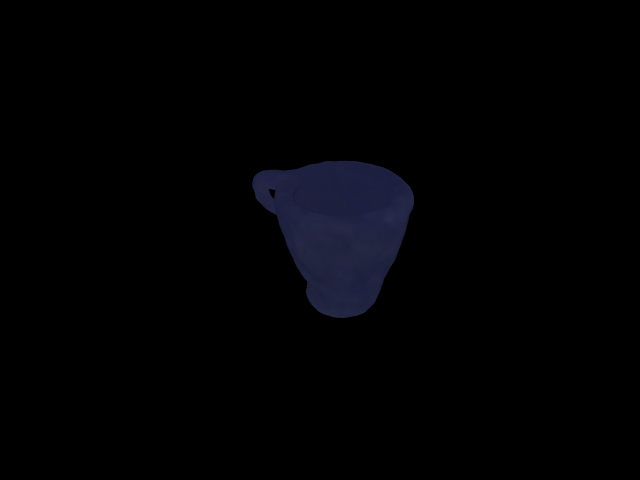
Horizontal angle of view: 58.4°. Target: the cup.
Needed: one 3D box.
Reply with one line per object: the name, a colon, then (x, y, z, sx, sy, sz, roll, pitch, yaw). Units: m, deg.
cup: (0.004, 0.001, 0.400, 0.117, 0.095, 0.092, 17, 36, 25)
